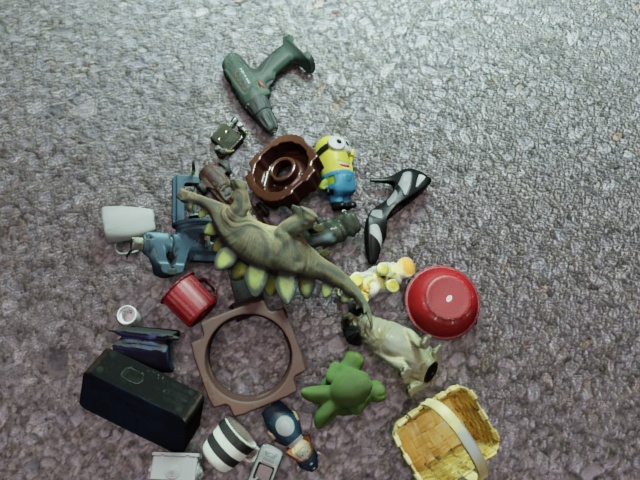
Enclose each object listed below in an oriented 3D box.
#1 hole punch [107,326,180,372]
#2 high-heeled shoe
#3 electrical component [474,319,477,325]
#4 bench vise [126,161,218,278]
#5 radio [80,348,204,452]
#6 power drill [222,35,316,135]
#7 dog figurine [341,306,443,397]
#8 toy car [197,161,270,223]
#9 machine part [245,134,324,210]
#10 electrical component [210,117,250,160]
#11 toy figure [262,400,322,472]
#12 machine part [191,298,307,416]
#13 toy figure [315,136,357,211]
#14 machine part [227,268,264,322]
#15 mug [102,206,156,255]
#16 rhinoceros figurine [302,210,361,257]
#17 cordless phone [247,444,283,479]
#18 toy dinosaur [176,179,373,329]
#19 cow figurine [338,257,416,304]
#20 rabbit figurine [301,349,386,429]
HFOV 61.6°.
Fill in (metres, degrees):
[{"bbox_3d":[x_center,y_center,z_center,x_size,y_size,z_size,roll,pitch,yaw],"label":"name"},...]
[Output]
[{"bbox_3d":[-0.351,0.221,1.084,0.142,0.115,0.092,9,81,1],"label":"hole punch"},{"bbox_3d":[0.176,-0.052,1.201,0.145,0.086,0.249,5,66,1],"label":"high-heeled shoe"},{"bbox_3d":[0.272,0.156,1.163,0.119,0.047,0.075,-2,72,-5],"label":"electrical component"},{"bbox_3d":[-0.291,-0.040,1.142,0.224,0.129,0.240,1,79,-21],"label":"bench vise"},{"bbox_3d":[-0.343,0.309,1.037,0.230,0.131,0.073,23,37,4],"label":"radio"},{"bbox_3d":[-0.112,-0.385,1.302,0.207,0.086,0.232,-40,76,-5],"label":"power drill"},{"bbox_3d":[0.146,0.222,1.124,0.191,0.172,0.121,26,62,41],"label":"dog figurine"},{"bbox_3d":[-0.200,-0.094,1.217,0.089,0.053,0.202,-39,77,-16],"label":"toy car"},{"bbox_3d":[-0.078,-0.150,1.203,0.179,0.056,0.179,-11,57,18],"label":"machine part"},{"bbox_3d":[-0.212,-0.239,1.263,0.102,0.045,0.078,-43,81,-14],"label":"electrical component"},{"bbox_3d":[-0.056,0.394,1.070,0.064,0.058,0.154,-41,80,10],"label":"toy figure"},{"bbox_3d":[-0.142,0.234,1.086,0.201,0.087,0.201,-21,86,-8],"label":"machine part"},{"bbox_3d":[0.033,-0.154,1.230,0.089,0.082,0.180,-11,79,22],"label":"toy figure"},{"bbox_3d":[-0.167,0.103,1.165,0.084,0.039,0.139,-17,76,-2],"label":"machine part"},{"bbox_3d":[-0.414,-0.025,1.174,0.107,0.081,0.109,-10,89,-15],"label":"mug"},{"bbox_3d":[-0.002,-0.004,1.173,0.190,0.112,0.073,-22,96,4],"label":"rhinoceros figurine"},{"bbox_3d":[-0.088,0.499,1.025,0.147,0.088,0.184,21,69,4],"label":"cordless phone"},{"bbox_3d":[-0.083,0.019,1.071,0.472,0.105,0.198,25,91,3],"label":"toy dinosaur"},{"bbox_3d":[0.123,0.089,1.160,0.167,0.098,0.068,-19,84,-23],"label":"cow figurine"},{"bbox_3d":[0.044,0.286,1.047,0.159,0.170,0.121,-24,75,-10],"label":"rabbit figurine"}]
